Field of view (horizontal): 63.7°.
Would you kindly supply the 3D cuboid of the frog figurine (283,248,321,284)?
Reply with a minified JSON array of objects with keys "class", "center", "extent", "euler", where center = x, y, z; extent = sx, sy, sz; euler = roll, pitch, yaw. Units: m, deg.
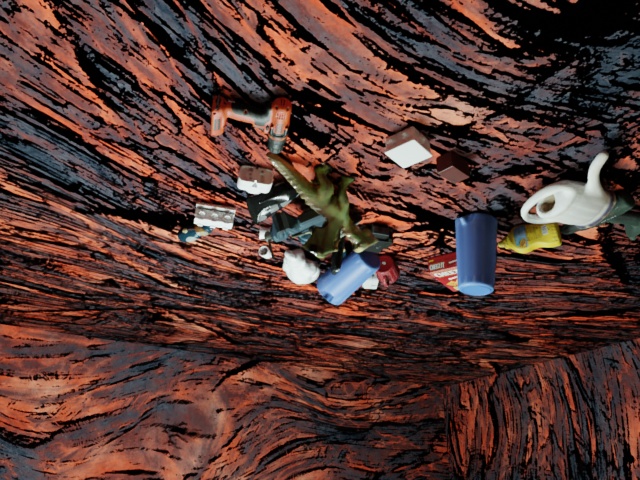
[{"class":"frog figurine","center":[-0.074,0.099,1.911],"extent":[0.138,0.124,0.157],"euler":[14,168,19]}]

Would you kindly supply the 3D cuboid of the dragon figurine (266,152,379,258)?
[{"class":"dragon figurine","center":[0.004,-0.072,1.438],"extent":[0.408,0.247,0.121],"euler":[19,152,-33]}]

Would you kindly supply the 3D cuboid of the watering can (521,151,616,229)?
[{"class":"watering can","center":[0.725,-0.124,1.432],"extent":[0.224,0.106,0.341],"euler":[10,152,-18]}]
